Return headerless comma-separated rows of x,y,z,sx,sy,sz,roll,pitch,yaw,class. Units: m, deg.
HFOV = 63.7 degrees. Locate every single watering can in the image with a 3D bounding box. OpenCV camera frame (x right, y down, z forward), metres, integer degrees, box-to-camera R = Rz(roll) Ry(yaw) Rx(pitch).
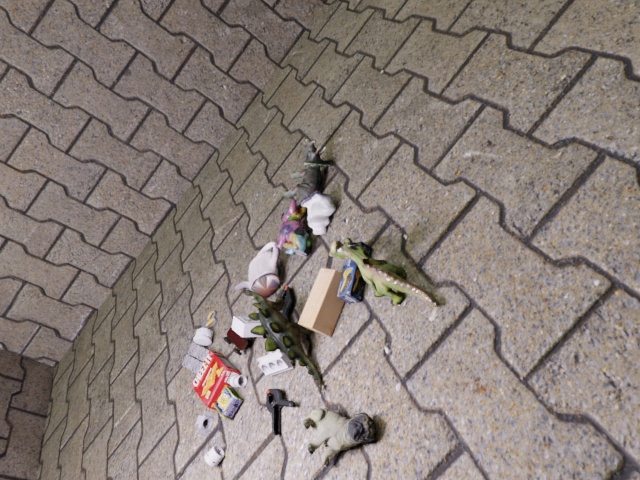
-0.259,0.162,2.156,0.342,0.103,0.230,-51,32,28,watering can

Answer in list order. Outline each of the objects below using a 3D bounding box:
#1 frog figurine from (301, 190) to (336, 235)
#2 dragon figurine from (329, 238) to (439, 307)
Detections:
0.006,-0.104,2.058,0.136,0.123,0.161,-29,77,25,frog figurine
0.159,0.081,1.541,0.123,0.240,0.412,-58,30,-9,dragon figurine
